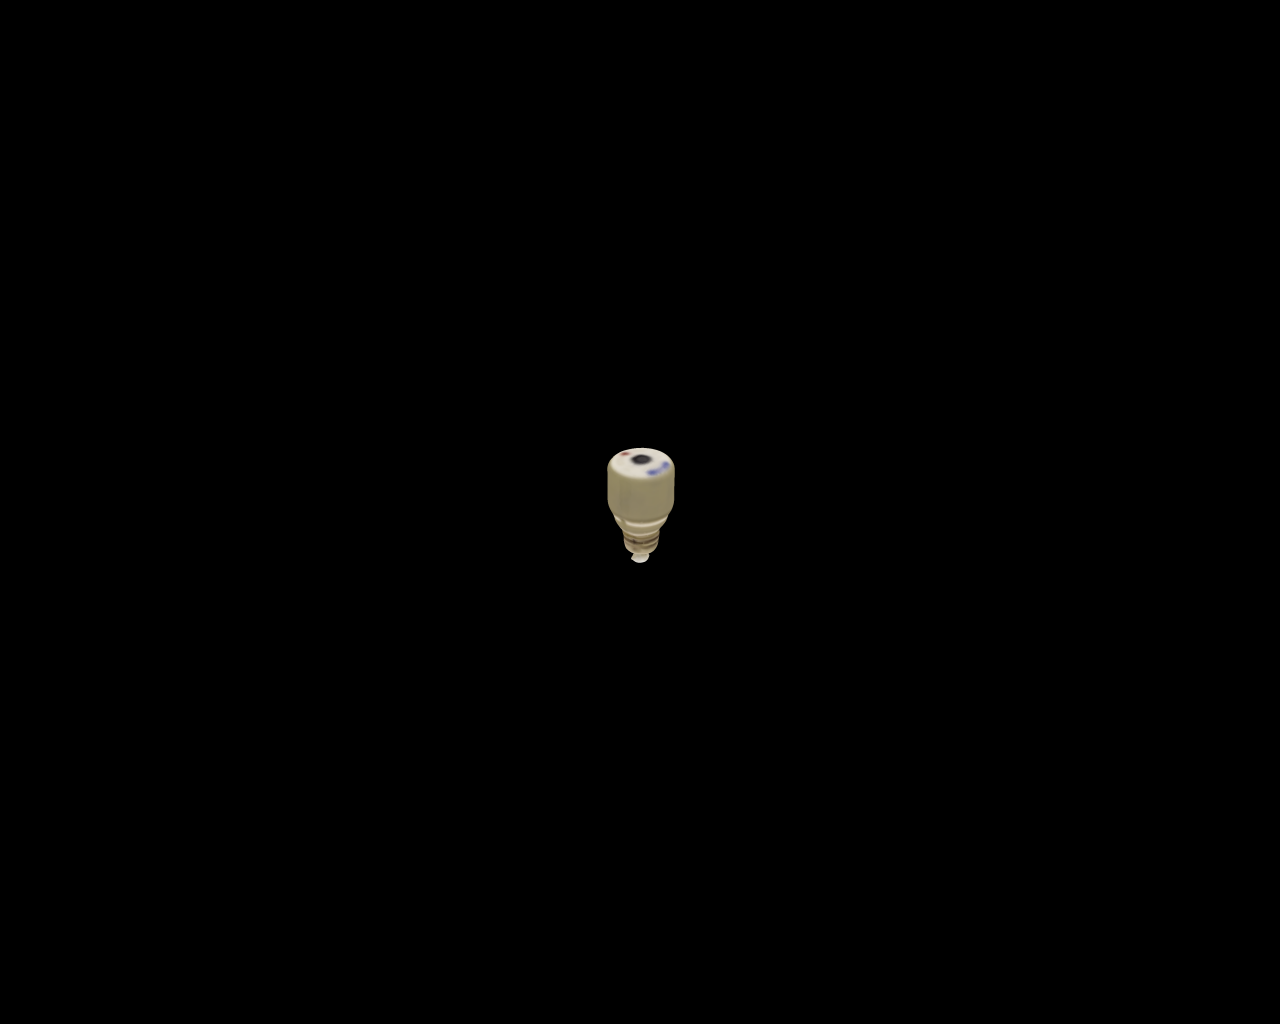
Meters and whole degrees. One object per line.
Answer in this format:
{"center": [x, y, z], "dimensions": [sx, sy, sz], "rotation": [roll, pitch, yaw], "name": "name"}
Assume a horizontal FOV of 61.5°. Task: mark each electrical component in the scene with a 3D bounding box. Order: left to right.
{"center": [0.001, -0.003, 0.650], "dimensions": [0.040, 0.078, 0.040], "rotation": [0, 32, 0], "name": "electrical component"}
